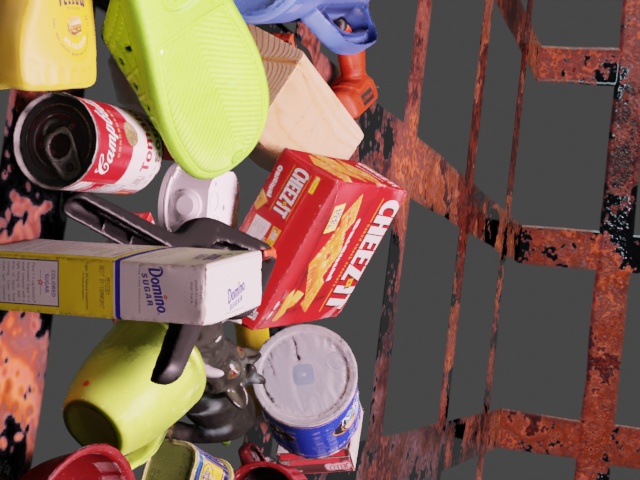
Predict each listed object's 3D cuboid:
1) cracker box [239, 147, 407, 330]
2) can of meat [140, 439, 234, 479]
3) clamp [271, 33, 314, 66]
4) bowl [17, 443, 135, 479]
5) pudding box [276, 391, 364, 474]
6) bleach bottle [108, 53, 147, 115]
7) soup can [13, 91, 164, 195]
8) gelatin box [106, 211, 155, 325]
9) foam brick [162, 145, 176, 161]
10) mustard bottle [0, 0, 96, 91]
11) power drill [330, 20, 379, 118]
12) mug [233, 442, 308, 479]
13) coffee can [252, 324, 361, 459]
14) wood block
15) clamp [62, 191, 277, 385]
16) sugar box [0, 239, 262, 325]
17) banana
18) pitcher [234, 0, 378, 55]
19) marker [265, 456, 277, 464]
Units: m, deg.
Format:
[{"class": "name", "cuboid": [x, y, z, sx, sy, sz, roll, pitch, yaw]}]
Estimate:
[{"class": "cracker box", "cuboid": [-0.007, 0.001, 1.058, 0.164, 0.072, 0.213, -60, 160, 11]}, {"class": "can of meat", "cuboid": [-0.128, 0.242, 0.989, 0.084, 0.057, 0.102, 54, 45, -59]}, {"class": "clamp", "cuboid": [-0.026, -0.150, 1.198, 0.171, 0.039, 0.120, 63, 32, -46]}, {"class": "bowl", "cuboid": [-0.199, 0.223, 0.778, 0.162, 0.055, 0.162, 9, 90, -68]}, {"class": "pudding box", "cuboid": [0.001, 0.230, 1.275, 0.113, 0.090, 0.039, -76, 157, -57]}, {"class": "bleach bottle", "cuboid": [-0.129, -0.207, 0.861, 0.102, 0.068, 0.251, -25, 121, -69]}, {"class": "soup can", "cuboid": [-0.167, -0.068, 0.782, 0.102, 0.069, 0.068, 0, 95, -71]}, {"class": "gelatin box", "cuboid": [-0.155, 0.032, 0.897, 0.089, 0.030, 0.073, 76, 24, -43]}, {"class": "foam brick", "cuboid": [-0.119, -0.107, 0.929, 0.053, 0.051, 0.078, -10, 105, -69]}, {"class": "mustard bottle", "cuboid": [-0.186, -0.197, 0.707, 0.096, 0.058, 0.192, -28, 120, -68]}, {"class": "power drill", "cuboid": [0.026, -0.245, 1.288, 0.184, 0.057, 0.188, -48, 139, -60]}, {"class": "mug", "cuboid": [-0.058, 0.277, 1.169, 0.117, 0.093, 0.081, 63, 8, 15]}, {"class": "coffee can", "cuboid": [-0.011, 0.157, 1.085, 0.140, 0.103, 0.102, 81, 21, -66]}, {"class": "wood block", "cuboid": [-0.040, -0.124, 1.050, 0.090, 0.091, 0.206, -57, 157, -4]}, {"class": "clamp", "cuboid": [-0.100, 0.035, 0.863, 0.209, 0.036, 0.164, 2, 58, -54]}, {"class": "sugar box", "cuboid": [-0.137, 0.027, 0.726, 0.093, 0.176, 0.048, -15, 109, -69]}, {"class": "banana", "cuboid": [-0.077, 0.116, 1.128, 0.069, 0.037, 0.198, -28, 122, -68]}, {"class": "pitcher", "cuboid": [-0.022, -0.254, 0.997, 0.242, 0.149, 0.145, -43, 148, -67]}, {"class": "marker", "cuboid": [-0.049, 0.302, 1.281, 0.121, 0.020, 0.020, 76, 27, -43]}]
